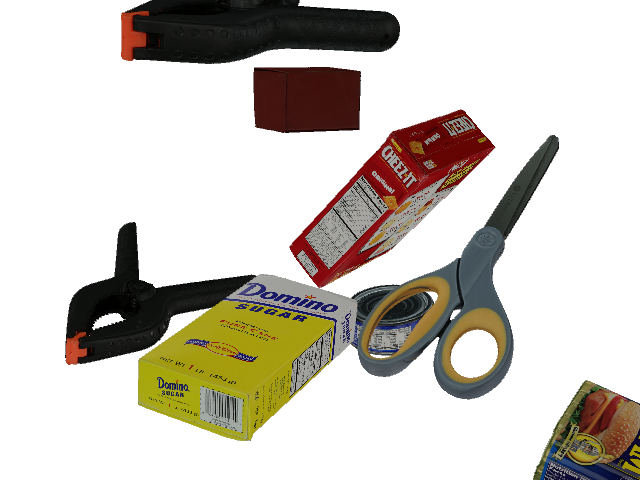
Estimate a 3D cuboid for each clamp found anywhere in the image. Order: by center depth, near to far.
[{"bbox_3d":[-0.050,-0.139,0.669,0.171,0.039,0.120,-7,22,-27],"label":"clamp"},{"bbox_3d":[-0.180,0.051,1.023,0.165,0.036,0.209,26,35,24],"label":"clamp"}]

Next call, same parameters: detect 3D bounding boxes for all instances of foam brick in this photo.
[{"bbox_3d":[-0.011,-0.120,0.904,0.078,0.051,0.053,-6,15,-33],"label":"foam brick"}]

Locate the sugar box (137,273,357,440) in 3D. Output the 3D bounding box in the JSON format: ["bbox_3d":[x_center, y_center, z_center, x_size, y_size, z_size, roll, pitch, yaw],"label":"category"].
[{"bbox_3d":[-0.050,0.082,0.808,0.093,0.048,0.176,15,28,22],"label":"sugar box"}]

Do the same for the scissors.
[{"bbox_3d":[0.108,0.017,0.628,0.201,0.016,0.096,-40,53,-18],"label":"scissors"}]

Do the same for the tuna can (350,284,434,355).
[{"bbox_3d":[0.067,0.074,1.018,0.086,0.034,0.086,-5,23,2],"label":"tuna can"}]

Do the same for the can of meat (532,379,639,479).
[{"bbox_3d":[0.216,0.159,0.791,0.084,0.057,0.101,24,40,24],"label":"can of meat"}]

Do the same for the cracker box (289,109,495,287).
[{"bbox_3d":[0.081,-0.051,1.248,0.163,0.072,0.214,-25,-18,-51],"label":"cracker box"}]
